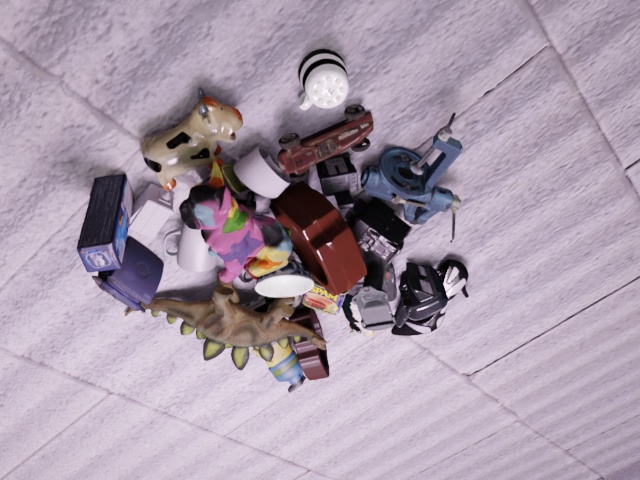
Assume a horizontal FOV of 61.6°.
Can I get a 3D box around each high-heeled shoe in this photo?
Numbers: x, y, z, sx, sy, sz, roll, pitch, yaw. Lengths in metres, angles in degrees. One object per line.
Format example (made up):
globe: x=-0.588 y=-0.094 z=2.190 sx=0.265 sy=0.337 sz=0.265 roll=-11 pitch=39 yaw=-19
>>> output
high-heeled shoe: x=0.261 y=0.146 z=1.331 sx=0.249 sy=0.086 sz=0.145 roll=-33 pitch=126 yaw=10

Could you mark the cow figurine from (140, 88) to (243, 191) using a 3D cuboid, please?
cow figurine: x=-0.225 y=-0.181 z=0.949 sx=0.195 sy=0.085 sz=0.127 roll=-23 pitch=137 yaw=10

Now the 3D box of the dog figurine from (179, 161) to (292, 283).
dog figurine: x=-0.142 y=-0.035 z=0.942 sx=0.192 sy=0.109 sz=0.219 roll=-13 pitch=139 yaw=-14

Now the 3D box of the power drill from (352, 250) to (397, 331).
power drill: x=0.130 y=0.101 z=1.180 sx=0.086 sy=0.207 sz=0.231 roll=-9 pitch=123 yaw=21

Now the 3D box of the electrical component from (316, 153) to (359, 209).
electrical component: x=0.035 y=-0.113 z=1.033 sx=0.075 sy=0.119 sz=0.047 roll=-9 pitch=132 yaw=0

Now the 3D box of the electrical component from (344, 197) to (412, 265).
electrical component: x=0.116 y=-0.026 z=1.111 sx=0.134 sy=0.115 sz=0.058 roll=36 pitch=126 yaw=0

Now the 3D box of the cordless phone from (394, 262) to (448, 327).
cordless phone: x=0.221 y=0.158 z=1.283 sx=0.089 sy=0.147 sz=0.184 roll=14 pitch=123 yaw=-13

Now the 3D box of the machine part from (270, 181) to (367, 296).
machine part: x=-0.002 y=-0.003 z=1.061 sx=0.087 sy=0.201 sz=0.201 roll=-36 pitch=132 yaw=-10

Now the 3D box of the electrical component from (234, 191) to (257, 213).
electrical component: x=-0.165 y=-0.062 z=1.101 sx=0.063 sy=0.021 sz=0.094 roll=6 pitch=130 yaw=-16

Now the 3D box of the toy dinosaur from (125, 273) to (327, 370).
toy dinosaur: x=-0.212 y=0.180 z=1.203 sx=0.472 sy=0.105 sz=0.198 roll=17 pitch=112 yaw=7

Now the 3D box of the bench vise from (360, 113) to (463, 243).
bench vise: x=0.206 y=-0.124 z=1.046 sx=0.224 sy=0.129 sz=0.240 roll=24 pitch=142 yaw=-7

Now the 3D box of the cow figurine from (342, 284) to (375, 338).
cow figurine: x=0.094 y=0.183 z=1.333 sx=0.098 sy=0.068 sz=0.167 roll=-5 pitch=128 yaw=0

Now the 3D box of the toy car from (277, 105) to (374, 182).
toy car: x=0.016 y=-0.178 z=0.993 sx=0.202 sy=0.053 sz=0.089 roll=-25 pitch=130 yaw=-13

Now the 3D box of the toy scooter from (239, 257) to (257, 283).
toy scooter: x=-0.136 y=0.015 z=1.127 sx=0.135 sy=0.075 sz=0.183 roll=-32 pitch=148 yaw=-2

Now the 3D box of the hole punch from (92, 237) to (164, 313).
hole punch: x=-0.389 y=0.070 z=1.112 sx=0.092 sy=0.116 sz=0.142 roll=-34 pitch=129 yaw=7

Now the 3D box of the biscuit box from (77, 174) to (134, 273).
biscuit box: x=-0.380 y=-0.034 z=0.959 sx=0.063 sy=0.203 sz=0.059 roll=-8 pitch=133 yaw=-3

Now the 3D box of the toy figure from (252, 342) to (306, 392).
toy figure: x=-0.100 y=0.286 z=1.339 sx=0.089 sy=0.082 sz=0.180 roll=-38 pitch=91 yaw=-6

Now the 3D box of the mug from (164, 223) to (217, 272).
mug: x=-0.263 y=0.000 z=1.103 sx=0.110 sy=0.081 sz=0.107 roll=7 pitch=118 yaw=-7

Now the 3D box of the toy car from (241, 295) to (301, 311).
toy car: x=-0.139 y=0.169 z=1.281 sx=0.202 sy=0.056 sz=0.073 roll=-30 pitch=123 yaw=18

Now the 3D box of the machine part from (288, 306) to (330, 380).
machine part: x=-0.024 y=0.250 z=1.304 sx=0.056 sy=0.179 sz=0.179 roll=-16 pitch=131 yaw=6
